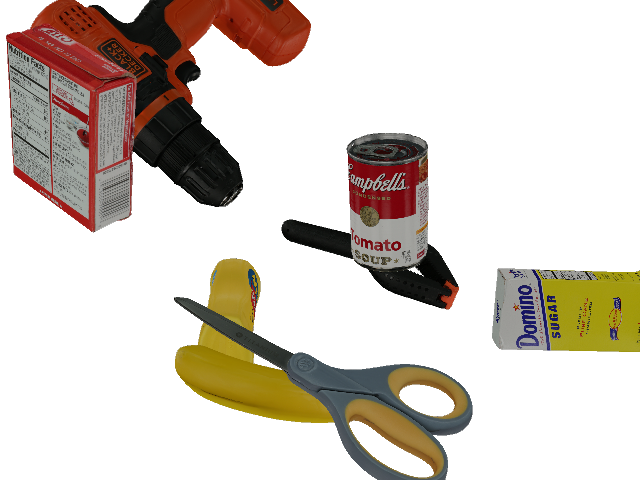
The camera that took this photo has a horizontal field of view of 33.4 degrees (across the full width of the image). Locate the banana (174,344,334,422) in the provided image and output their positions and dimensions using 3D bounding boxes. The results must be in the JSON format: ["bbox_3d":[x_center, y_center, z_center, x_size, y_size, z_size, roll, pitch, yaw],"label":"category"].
[{"bbox_3d":[-0.052,0.109,0.833,0.198,0.037,0.069,13,22,40],"label":"banana"}]

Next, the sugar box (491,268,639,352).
[{"bbox_3d":[0.298,0.084,1.271,0.176,0.093,0.048,0,18,-4],"label":"sugar box"}]

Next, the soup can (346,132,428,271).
[{"bbox_3d":[0.057,-0.033,0.911,0.068,0.102,0.068,-2,26,1],"label":"soup can"}]

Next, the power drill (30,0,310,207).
[{"bbox_3d":[-0.088,-0.128,0.778,0.187,0.184,0.057,-44,-1,-42],"label":"power drill"}]

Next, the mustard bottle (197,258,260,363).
[{"bbox_3d":[-0.097,0.075,1.167,0.058,0.096,0.191,0,28,0],"label":"mustard bottle"}]

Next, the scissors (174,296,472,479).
[{"bbox_3d":[0.009,0.075,0.652,0.096,0.016,0.202,-27,54,-36],"label":"scissors"}]

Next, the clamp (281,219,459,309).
[{"bbox_3d":[0.067,0.013,1.248,0.164,0.036,0.210,-22,52,-39],"label":"clamp"}]

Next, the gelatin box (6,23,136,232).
[{"bbox_3d":[-0.132,-0.060,0.567,0.073,0.089,0.030,32,40,30],"label":"gelatin box"}]
